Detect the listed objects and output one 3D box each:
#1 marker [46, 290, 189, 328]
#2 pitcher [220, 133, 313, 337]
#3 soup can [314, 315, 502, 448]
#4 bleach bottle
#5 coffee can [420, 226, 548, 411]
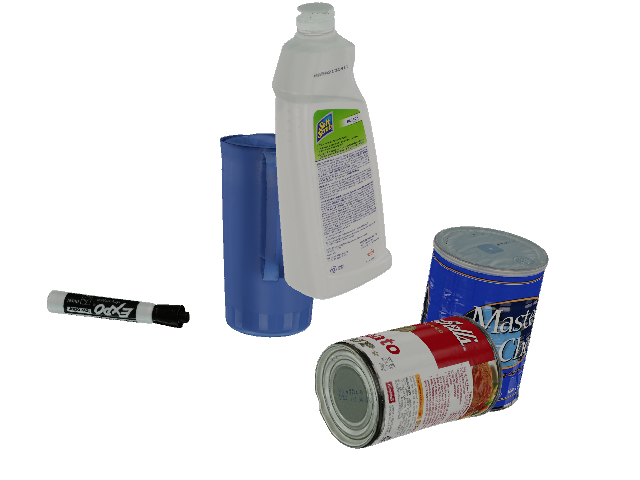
[{"bbox_3d":[-0.165,0.056,0.875,0.121,0.020,0.020,6,1,13],"label":"marker"},{"bbox_3d":[-0.060,-0.007,1.305,0.145,0.243,0.148,12,15,39],"label":"pitcher"},{"bbox_3d":[0.055,0.089,0.678,0.102,0.068,0.069,-8,5,-35],"label":"soup can"},{"bbox_3d":[0.009,-0.079,0.917,0.102,0.251,0.068,-25,35,-36],"label":"bleach bottle"},{"bbox_3d":[0.143,0.070,0.976,0.103,0.140,0.103,7,21,-3],"label":"coffee can"}]
